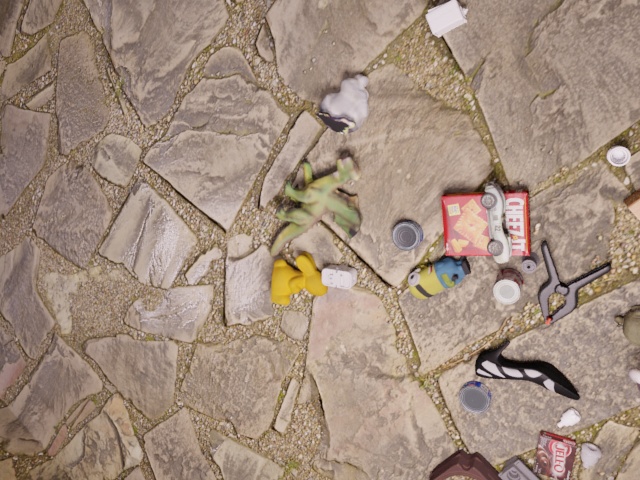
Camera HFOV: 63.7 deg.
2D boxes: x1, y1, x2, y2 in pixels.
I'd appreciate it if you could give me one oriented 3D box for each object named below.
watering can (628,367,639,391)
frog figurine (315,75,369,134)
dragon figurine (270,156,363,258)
[{"bbox_3d":[0.855,0.369,1.133,0.349,0.223,0.104,25,93,19],"label":"watering can"},{"bbox_3d":[0.075,-0.382,1.435,0.138,0.120,0.161,15,71,30],"label":"frog figurine"},{"bbox_3d":[0.005,-0.076,1.520,0.243,0.124,0.402,24,119,10],"label":"dragon figurine"}]
